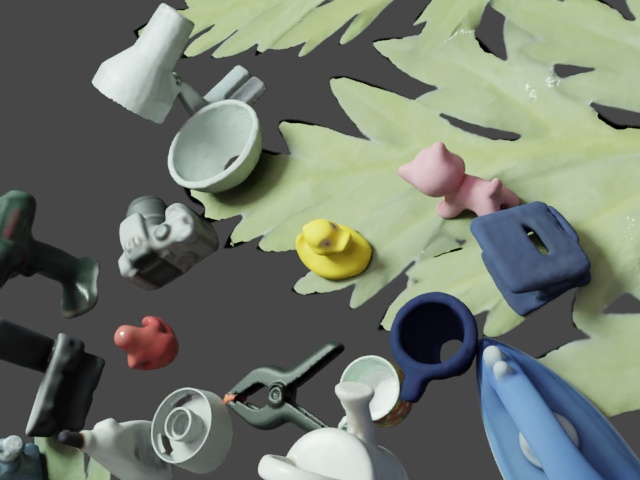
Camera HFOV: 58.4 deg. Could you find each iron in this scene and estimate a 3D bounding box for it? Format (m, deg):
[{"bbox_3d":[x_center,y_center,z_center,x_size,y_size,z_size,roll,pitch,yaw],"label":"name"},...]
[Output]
[{"bbox_3d":[0.201,0.175,0.517,0.118,0.142,0.257,-34,53,7],"label":"iron"}]

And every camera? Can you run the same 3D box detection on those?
[{"bbox_3d":[-0.251,-0.017,0.888,0.143,0.101,0.136,-32,53,9],"label":"camera"}]

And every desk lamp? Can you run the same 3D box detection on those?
[{"bbox_3d":[-0.231,-0.264,0.943,0.203,0.214,0.117,-46,53,-2],"label":"desk lamp"}]

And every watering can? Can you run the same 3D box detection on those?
[{"bbox_3d":[0.012,0.228,0.555,0.100,0.195,0.173,-13,59,22],"label":"watering can"}]

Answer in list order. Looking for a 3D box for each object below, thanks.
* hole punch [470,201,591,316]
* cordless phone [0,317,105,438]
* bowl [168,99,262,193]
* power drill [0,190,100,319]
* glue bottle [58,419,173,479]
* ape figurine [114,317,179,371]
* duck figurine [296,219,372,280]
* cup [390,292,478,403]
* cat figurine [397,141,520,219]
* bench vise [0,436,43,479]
[{"bbox_3d":[0.229,0.010,0.626,0.101,0.091,0.108,-31,54,10],"label":"hole punch"},{"bbox_3d":[-0.410,0.193,0.803,0.094,0.186,0.147,-8,61,24],"label":"cordless phone"},{"bbox_3d":[-0.156,-0.138,0.921,0.167,0.075,0.167,-13,59,22],"label":"bowl"},{"bbox_3d":[-0.446,0.043,0.890,0.075,0.209,0.229,-23,55,15],"label":"power drill"},{"bbox_3d":[-0.245,0.251,0.692,0.037,0.174,0.078,-25,55,14],"label":"glue bottle"},{"bbox_3d":[-0.250,0.143,0.804,0.075,0.092,0.078,22,76,35],"label":"ape figurine"},{"bbox_3d":[0.007,0.003,0.750,0.104,0.086,0.077,10,69,32],"label":"duck figurine"},{"bbox_3d":[0.127,0.125,0.614,0.091,0.095,0.118,14,71,33],"label":"cup"},{"bbox_3d":[0.164,-0.071,0.688,0.127,0.118,0.067,22,76,35],"label":"cat figurine"},{"bbox_3d":[-0.506,0.316,0.764,0.121,0.220,0.207,36,84,37],"label":"bench vise"}]
